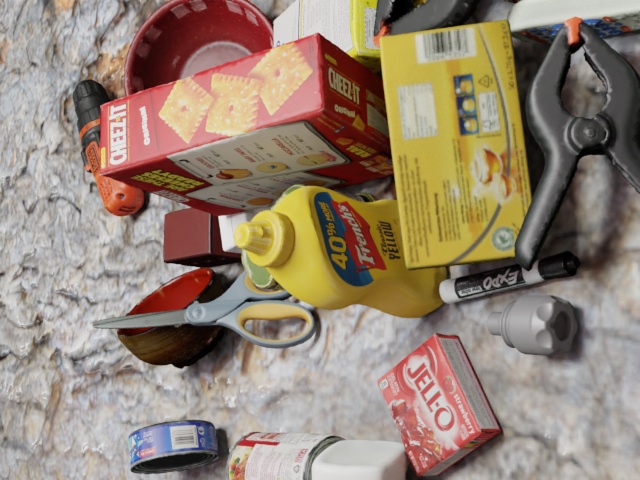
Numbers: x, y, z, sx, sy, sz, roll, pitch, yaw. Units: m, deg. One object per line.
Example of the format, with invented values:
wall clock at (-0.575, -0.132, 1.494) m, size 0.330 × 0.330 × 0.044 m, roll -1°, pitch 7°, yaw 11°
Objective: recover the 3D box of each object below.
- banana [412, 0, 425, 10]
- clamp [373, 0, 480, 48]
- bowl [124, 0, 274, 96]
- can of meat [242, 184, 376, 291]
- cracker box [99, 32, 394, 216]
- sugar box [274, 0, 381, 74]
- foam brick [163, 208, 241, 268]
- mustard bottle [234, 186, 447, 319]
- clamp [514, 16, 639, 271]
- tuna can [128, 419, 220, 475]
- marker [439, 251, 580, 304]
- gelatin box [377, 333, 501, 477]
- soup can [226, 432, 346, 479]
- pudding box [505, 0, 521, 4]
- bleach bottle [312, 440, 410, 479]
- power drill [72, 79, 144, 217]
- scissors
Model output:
banana at (0.095, -0.157, 0.840) m, size 0.070 × 0.037 × 0.198 m, roll 6°, pitch 110°, yaw 35°
clamp at (0.093, -0.227, 0.763) m, size 0.210 × 0.036 × 0.164 m, roll -48°, pitch 60°, yaw 43°
bowl at (-0.106, -0.158, 1.039) m, size 0.162 × 0.055 × 0.162 m, roll -2°, pitch 84°, yaw 14°
can of meat at (-0.006, 0.001, 0.914) m, size 0.102 × 0.083 × 0.057 m, roll -50°, pitch 51°, yaw 29°
cracker box at (-0.048, -0.087, 0.880) m, size 0.214 × 0.164 × 0.072 m, roll -12°, pitch 73°, yaw 29°
sugar box at (0.011, -0.174, 0.917) m, size 0.176 × 0.048 × 0.093 m, roll 157°, pitch 114°, yaw -66°
foam brick at (-0.112, -0.003, 1.051) m, size 0.078 × 0.052 × 0.051 m, roll -10°, pitch 76°, yaw 46°
mustard bottle at (0.013, 0.007, 0.813) m, size 0.058 × 0.191 × 0.096 m, roll -33°, pitch 61°, yaw 39°
clamp at (0.173, -0.061, 0.720) m, size 0.120 × 0.039 × 0.171 m, roll -16°, pitch 78°, yaw 6°
tuna can at (-0.141, 0.199, 1.026) m, size 0.086 × 0.085 × 0.034 m, roll -29°, pitch 61°, yaw 41°
marker at (0.141, 0.028, 0.800) m, size 0.121 × 0.020 × 0.020 m, roll -17°, pitch 71°, yaw 45°
gelatin box at (0.090, 0.128, 0.830) m, size 0.073 × 0.030 × 0.089 m, roll -44°, pitch 55°, yaw 33°
soup can at (-0.022, 0.199, 0.912) m, size 0.102 × 0.068 × 0.068 m, roll -8°, pitch 78°, yaw 45°
pudding box at (0.133, -0.239, 0.836) m, size 0.114 × 0.039 × 0.090 m, roll 33°, pitch 109°, yaw 45°
bleach bottle at (0.033, 0.290, 0.831) m, size 0.068 × 0.102 × 0.251 m, roll 0°, pitch 92°, yaw 16°
power drill at (-0.202, -0.146, 1.170) m, size 0.188 × 0.057 × 0.184 m, roll -45°, pitch 58°, yaw 36°
scissors at (-0.100, 0.051, 0.974) m, size 0.202 × 0.016 × 0.096 m, roll 8°, pitch 67°, yaw 8°
